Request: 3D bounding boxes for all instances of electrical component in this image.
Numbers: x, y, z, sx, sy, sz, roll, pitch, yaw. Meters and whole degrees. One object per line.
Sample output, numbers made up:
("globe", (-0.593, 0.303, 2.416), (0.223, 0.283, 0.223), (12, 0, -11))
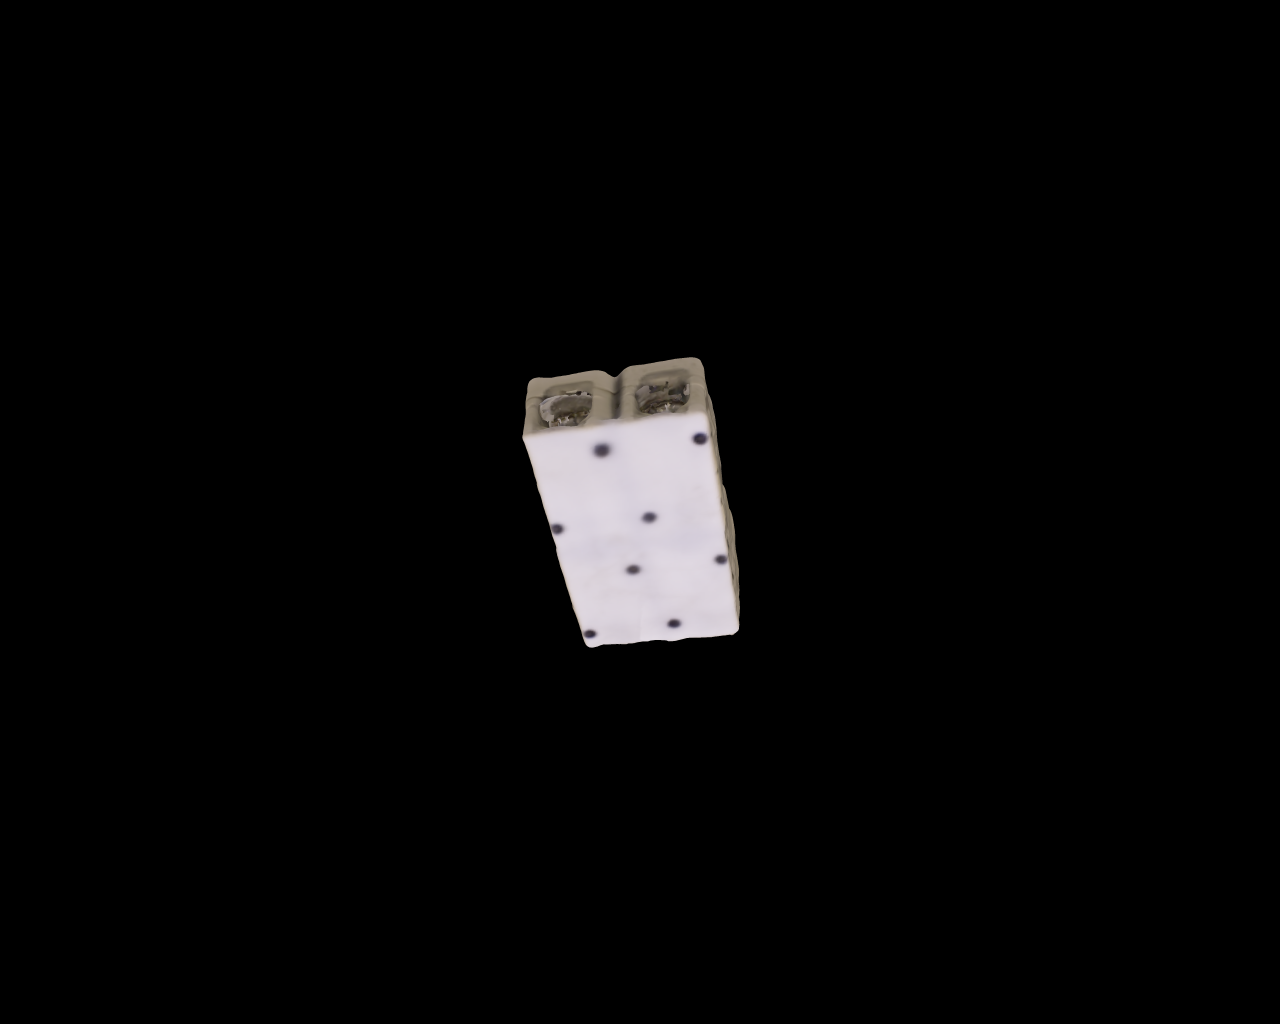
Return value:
("electrical component", (0.001, -0.003, 0.650), (0.105, 0.186, 0.060), (-7, 43, 7))
